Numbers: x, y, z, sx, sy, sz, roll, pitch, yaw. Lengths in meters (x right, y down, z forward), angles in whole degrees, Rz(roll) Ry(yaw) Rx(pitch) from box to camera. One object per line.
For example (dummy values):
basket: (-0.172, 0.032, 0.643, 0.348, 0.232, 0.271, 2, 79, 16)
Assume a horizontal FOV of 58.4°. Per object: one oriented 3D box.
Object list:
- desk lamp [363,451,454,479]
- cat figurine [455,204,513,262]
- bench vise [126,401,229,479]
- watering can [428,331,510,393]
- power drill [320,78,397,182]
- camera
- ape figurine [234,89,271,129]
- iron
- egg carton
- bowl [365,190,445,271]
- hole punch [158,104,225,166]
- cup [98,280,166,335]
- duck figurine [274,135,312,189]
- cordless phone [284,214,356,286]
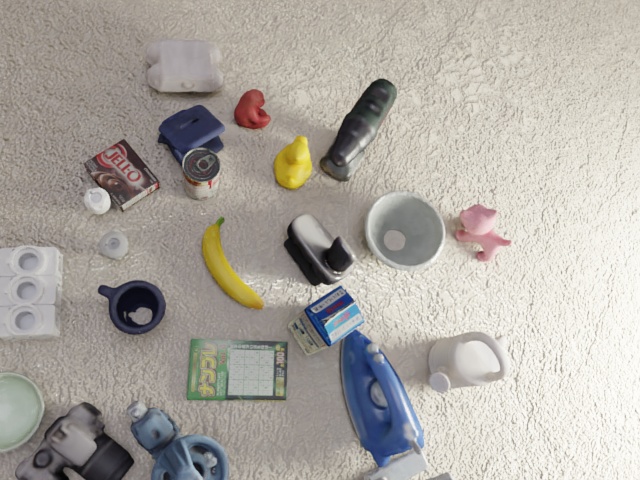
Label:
desk lamp: (0.133, 0.431, 0.941, 0.203, 0.213, 0.118, -21, 79, -18)
cat figurine: (0.336, -0.024, 1.175, 0.128, 0.117, 0.067, 40, 69, 1)
bench vise: (-0.229, 0.343, 0.878, 0.207, 0.219, 0.121, 31, 69, -3)
watering can: (0.276, 0.223, 1.047, 0.101, 0.194, 0.173, 40, 69, 1)
power drill: (0.067, -0.197, 1.114, 0.075, 0.208, 0.230, 31, 69, -2)
camera: (-0.377, 0.349, 0.904, 0.137, 0.100, 0.143, 38, 69, 0)
ape figurine: (-0.134, -0.269, 1.149, 0.076, 0.092, 0.078, -12, 77, -16)
iron: (0.110, 0.266, 1.023, 0.119, 0.141, 0.258, -18, 79, -17)
egg carton: (-0.271, -0.346, 1.152, 0.150, 0.069, 0.107, -5, 75, -15)
bowl: (0.160, -0.011, 1.152, 0.167, 0.074, 0.167, 4, 73, -12)
hole punch: (-0.249, -0.208, 1.104, 0.109, 0.091, 0.101, -35, 84, -20)
cup: (-0.324, 0.117, 0.989, 0.118, 0.095, 0.092, 27, 70, -4)
duck figurine: (-0.049, -0.159, 1.140, 0.077, 0.086, 0.104, 17, 71, -8)
cordless phone: (0.010, 0.004, 1.053, 0.094, 0.185, 0.147, -38, 85, -20)
